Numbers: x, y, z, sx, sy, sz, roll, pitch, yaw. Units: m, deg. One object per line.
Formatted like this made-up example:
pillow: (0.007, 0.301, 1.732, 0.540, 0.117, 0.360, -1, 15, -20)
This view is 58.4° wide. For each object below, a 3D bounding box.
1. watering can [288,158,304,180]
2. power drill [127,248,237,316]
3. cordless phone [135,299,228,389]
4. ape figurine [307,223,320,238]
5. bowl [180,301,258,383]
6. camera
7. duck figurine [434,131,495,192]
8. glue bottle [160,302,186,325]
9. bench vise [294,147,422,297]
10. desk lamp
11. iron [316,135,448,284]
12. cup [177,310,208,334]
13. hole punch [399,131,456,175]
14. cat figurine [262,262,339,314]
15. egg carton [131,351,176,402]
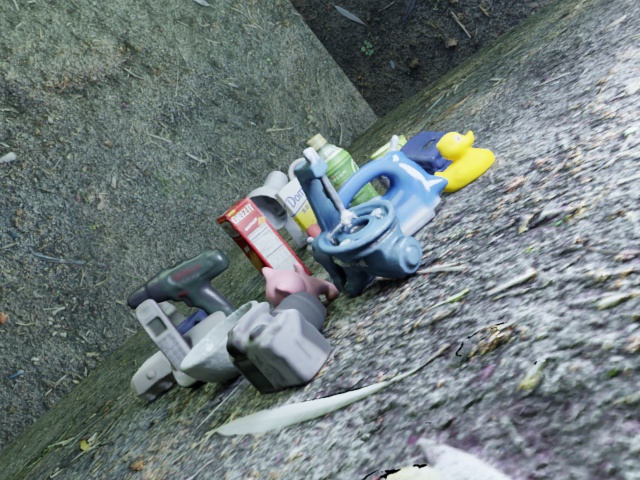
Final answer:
watering can: (-0.012, -0.159, 1.696, 0.101, 0.194, 0.172, -42, 10, -16)
power drill: (-0.268, 0.136, 1.244, 0.229, 0.208, 0.075, -39, 9, -1)
cordless phone: (-0.249, 0.170, 1.073, 0.147, 0.185, 0.094, -38, 10, 9)
ape figurine: (0.010, 0.004, 1.142, 0.077, 0.092, 0.076, -35, 10, 26)
bowl: (-0.147, 0.183, 0.959, 0.167, 0.075, 0.167, -38, 9, 8)
camera: (-0.048, 0.122, 0.776, 0.143, 0.101, 0.137, -28, 15, 52)
duck figurine: (0.232, -0.140, 0.976, 0.104, 0.086, 0.077, -37, 10, 14)
glue bottle: (-0.357, 0.195, 1.420, 0.037, 0.173, 0.078, -43, 10, -23)
bench vise: (0.017, -0.018, 0.819, 0.207, 0.220, 0.122, -31, 13, 43)
desk lamp: (-0.091, -0.080, 1.566, 0.117, 0.213, 0.203, -33, 11, 32)
iron: (0.081, -0.050, 0.965, 0.258, 0.141, 0.118, -40, 9, -1)
cup: (-0.243, 0.202, 1.182, 0.117, 0.095, 0.092, -30, 13, 45)
hole punch: (0.229, -0.180, 1.165, 0.109, 0.091, 0.101, -45, 11, -29)
cat figurine: (-0.039, 0.078, 0.902, 0.067, 0.118, 0.128, -35, 10, 26)
egg carton: (-0.343, 0.286, 1.258, 0.150, 0.069, 0.107, -37, 9, 12)
